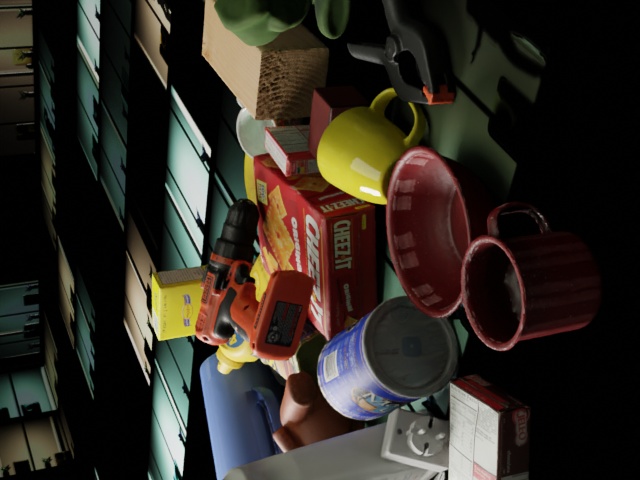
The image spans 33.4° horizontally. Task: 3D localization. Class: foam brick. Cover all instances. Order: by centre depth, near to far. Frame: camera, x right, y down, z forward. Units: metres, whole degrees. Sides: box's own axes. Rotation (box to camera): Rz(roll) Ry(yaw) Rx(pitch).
[{"bbox_3d":[0.022,-0.127,1.199,0.051,0.052,0.078,-126,37,-50],"label":"foam brick"}]

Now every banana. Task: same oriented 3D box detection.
[{"bbox_3d":[-0.075,-0.110,1.456,0.070,0.037,0.198,29,127,40],"label":"banana"}]

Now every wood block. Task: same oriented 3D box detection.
[{"bbox_3d":[-0.072,-0.235,1.335,0.206,0.090,0.091,-127,37,-50],"label":"wood block"}]

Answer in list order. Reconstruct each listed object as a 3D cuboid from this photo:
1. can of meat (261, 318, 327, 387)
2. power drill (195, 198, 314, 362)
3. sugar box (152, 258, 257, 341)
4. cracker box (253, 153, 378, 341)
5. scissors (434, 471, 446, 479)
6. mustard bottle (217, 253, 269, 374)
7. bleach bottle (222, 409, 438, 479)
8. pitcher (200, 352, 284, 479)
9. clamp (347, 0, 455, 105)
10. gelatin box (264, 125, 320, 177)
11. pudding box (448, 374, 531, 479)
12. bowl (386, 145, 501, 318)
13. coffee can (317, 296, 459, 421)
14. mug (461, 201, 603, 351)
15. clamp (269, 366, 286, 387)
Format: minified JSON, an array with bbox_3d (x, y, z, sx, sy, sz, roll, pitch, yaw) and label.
[{"bbox_3d":[-0.031,0.131,1.310,0.084,0.057,0.102,36,148,38],"label":"can of meat"},{"bbox_3d":[-0.078,0.052,1.255,0.188,0.057,0.184,23,100,59],"label":"power drill"},{"bbox_3d":[-0.147,0.081,1.501,0.048,0.176,0.093,-124,33,-51],"label":"sugar box"},{"bbox_3d":[-0.008,0.002,1.269,0.214,0.072,0.164,-136,37,-56],"label":"cracker box"},{"bbox_3d":[0.113,0.326,1.174,0.202,0.016,0.096,121,138,-58],"label":"scissors"},{"bbox_3d":[-0.091,0.107,1.452,0.192,0.058,0.096,-60,32,25],"label":"mustard bottle"},{"bbox_3d":[0.001,0.242,1.110,0.103,0.250,0.068,119,138,-55],"label":"bleach bottle"},{"bbox_3d":[-0.091,0.270,1.507,0.144,0.149,0.243,37,-148,-57],"label":"pitcher"},{"bbox_3d":[0.083,-0.200,1.050,0.172,0.039,0.120,51,146,41],"label":"clamp"},{"bbox_3d":[-0.019,-0.108,1.268,0.089,0.073,0.030,-127,36,-55],"label":"gelatin box"},{"bbox_3d":[0.157,0.193,1.001,0.090,0.039,0.113,-150,58,-63],"label":"pudding box"},{"bbox_3d":[0.121,-0.010,0.997,0.162,0.055,0.162,172,90,-67],"label":"bowl"},{"bbox_3d":[0.067,0.125,1.107,0.140,0.102,0.103,136,123,-63],"label":"coffee can"},{"bbox_3d":[0.169,0.026,0.862,0.093,0.081,0.117,142,117,-64],"label":"mug"},{"bbox_3d":[-0.028,0.173,1.431,0.210,0.036,0.164,12,108,62],"label":"clamp"}]
